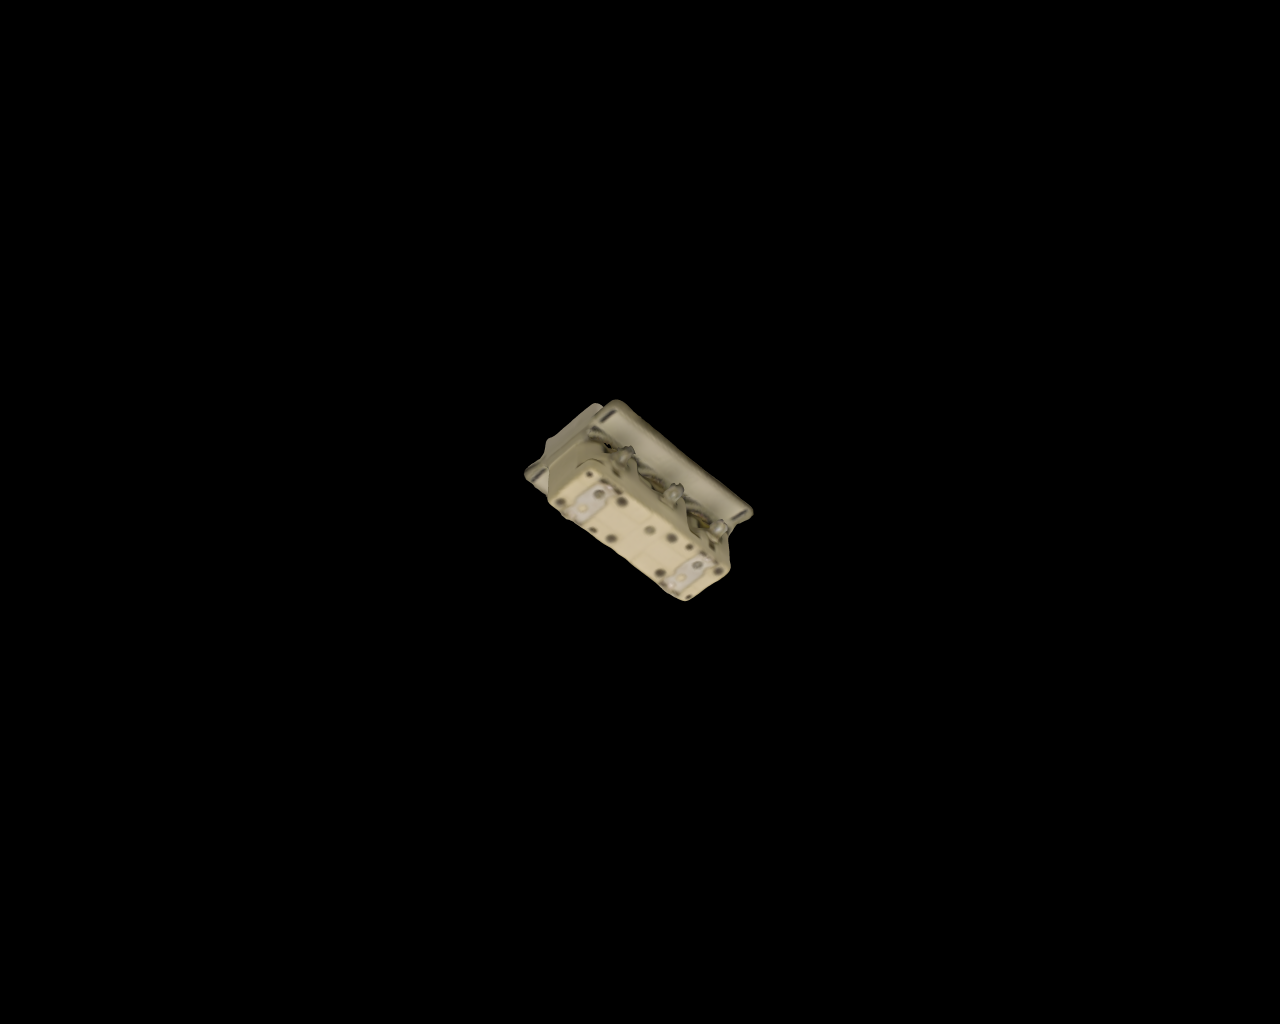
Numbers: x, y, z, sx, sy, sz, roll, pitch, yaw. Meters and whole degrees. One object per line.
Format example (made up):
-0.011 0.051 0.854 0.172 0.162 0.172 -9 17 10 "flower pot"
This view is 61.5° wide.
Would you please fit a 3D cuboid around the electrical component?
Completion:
0.001 -0.003 0.650 0.078 0.063 0.121 -36 -58 27 "electrical component"
